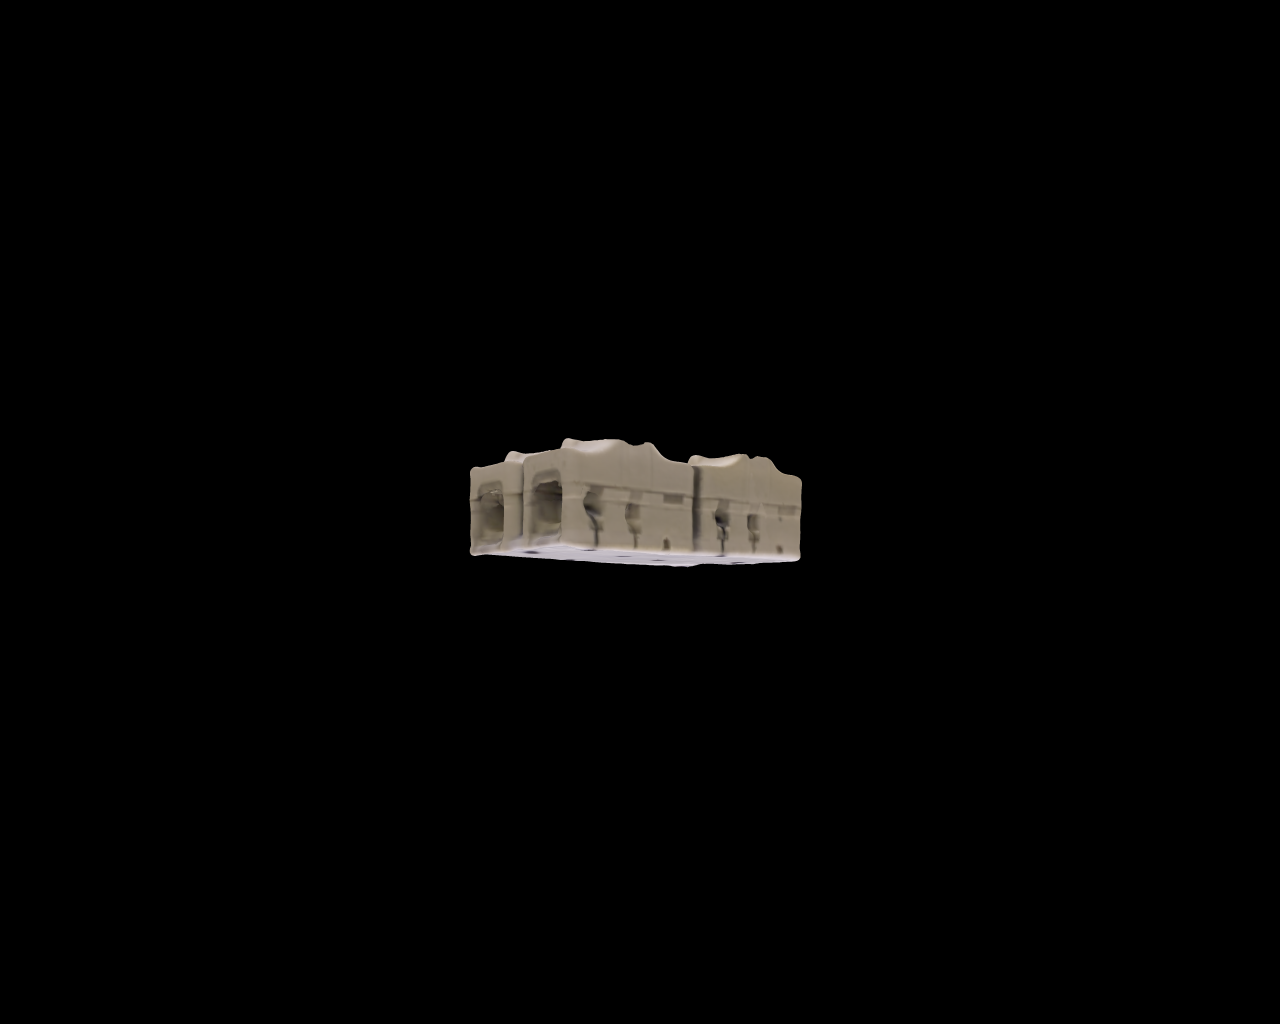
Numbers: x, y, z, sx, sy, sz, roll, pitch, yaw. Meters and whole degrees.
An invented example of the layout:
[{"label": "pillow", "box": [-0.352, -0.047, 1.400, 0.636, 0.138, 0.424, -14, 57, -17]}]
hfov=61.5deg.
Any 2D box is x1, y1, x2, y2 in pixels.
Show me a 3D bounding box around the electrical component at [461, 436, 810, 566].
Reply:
[{"label": "electrical component", "box": [0.001, -0.003, 0.650, 0.186, 0.060, 0.105, 5, -8, -40]}]
